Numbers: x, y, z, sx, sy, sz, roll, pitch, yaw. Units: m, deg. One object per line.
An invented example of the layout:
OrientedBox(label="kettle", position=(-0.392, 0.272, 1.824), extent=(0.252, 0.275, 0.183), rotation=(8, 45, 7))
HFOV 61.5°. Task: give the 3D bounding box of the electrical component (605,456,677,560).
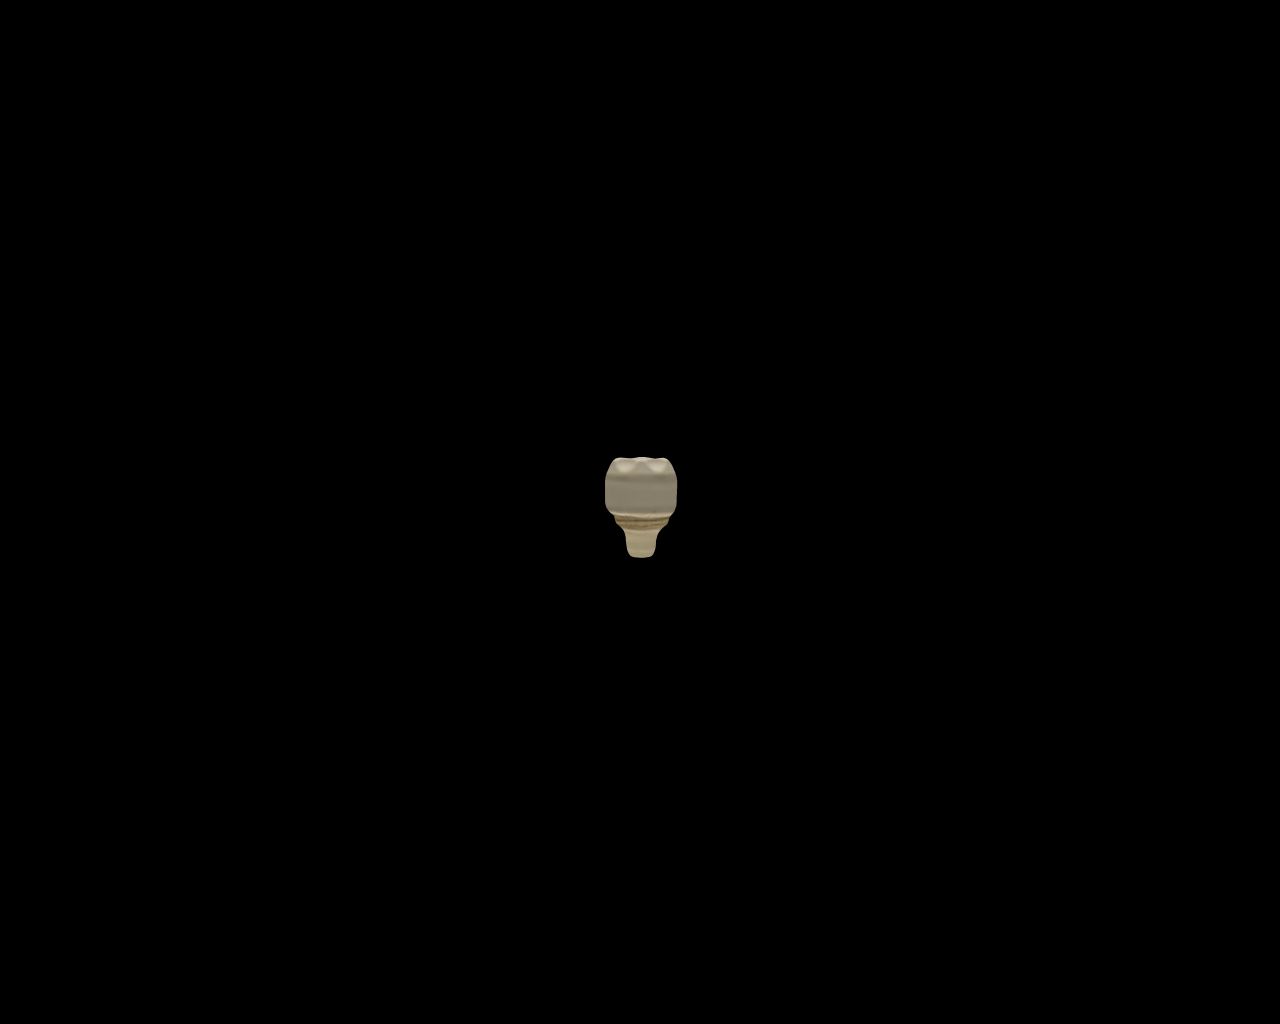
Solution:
OrientedBox(label="electrical component", position=(0.001, -0.003, 0.650), extent=(0.043, 0.062, 0.043), rotation=(0, 4, 0))
